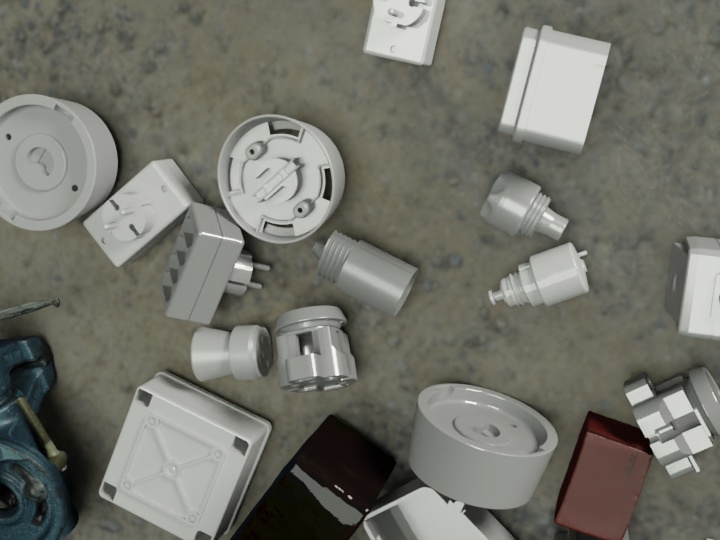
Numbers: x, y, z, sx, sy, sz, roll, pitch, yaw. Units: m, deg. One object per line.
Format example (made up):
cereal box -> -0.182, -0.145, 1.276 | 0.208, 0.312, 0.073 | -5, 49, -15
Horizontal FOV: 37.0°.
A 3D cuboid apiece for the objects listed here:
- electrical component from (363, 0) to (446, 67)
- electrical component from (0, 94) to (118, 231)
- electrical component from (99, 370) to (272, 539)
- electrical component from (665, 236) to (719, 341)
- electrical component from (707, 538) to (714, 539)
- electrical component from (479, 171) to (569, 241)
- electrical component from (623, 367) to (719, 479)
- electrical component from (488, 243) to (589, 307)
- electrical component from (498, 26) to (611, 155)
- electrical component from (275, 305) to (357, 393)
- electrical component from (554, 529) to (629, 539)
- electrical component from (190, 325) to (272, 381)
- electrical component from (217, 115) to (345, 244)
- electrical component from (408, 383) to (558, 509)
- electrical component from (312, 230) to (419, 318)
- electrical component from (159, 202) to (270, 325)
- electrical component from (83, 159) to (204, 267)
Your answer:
electrical component -> 0.032, -0.194, 0.783 | 0.047, 0.076, 0.083 | 15, 102, 11
electrical component -> -0.251, -0.089, 0.877 | 0.108, 0.060, 0.108 | 2, 99, 14
electrical component -> -0.145, 0.156, 0.892 | 0.109, 0.056, 0.108 | 25, 104, 9
electrical component -> 0.248, 0.013, 0.752 | 0.061, 0.096, 0.061 | 7, 100, 14
electrical component -> 0.248, 0.247, 0.818 | 0.064, 0.042, 0.081 | 8, 100, 14
electrical component -> 0.124, -0.044, 0.801 | 0.062, 0.043, 0.043 | 28, 104, 7
electrical component -> 0.238, 0.106, 0.790 | 0.057, 0.058, 0.078 | -28, 91, 19
electrical component -> 0.135, 0.008, 0.808 | 0.078, 0.040, 0.040 | -20, 93, 16
electrical component -> 0.135, -0.126, 0.750 | 0.057, 0.113, 0.078 | 15, 102, 8
electrical component -> -0.036, 0.062, 0.844 | 0.058, 0.078, 0.057 | -13, 74, 15
electrical component -> 0.181, 0.260, 0.817 | 0.057, 0.078, 0.113 | -6, 97, 12
electrical component -> -0.104, 0.067, 0.874 | 0.055, 0.045, 0.045 | -3, 98, 14
electrical component -> -0.060, -0.071, 0.831 | 0.099, 0.064, 0.099 | 2, 99, 13
electrical component -> 0.088, 0.137, 0.808 | 0.108, 0.108, 0.060 | 18, 109, 10
electrical component -> 0.000, 0.000, 0.838 | 0.081, 0.043, 0.043 | 27, 104, 9
electrical component -> -0.110, -0.001, 0.861 | 0.076, 0.047, 0.083 | 13, 120, -25
electrical component -> -0.181, -0.044, 0.859 | 0.083, 0.076, 0.047 | -38, 89, 16
